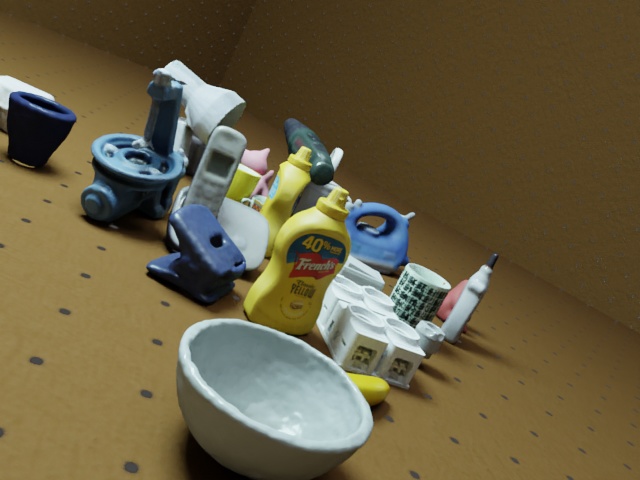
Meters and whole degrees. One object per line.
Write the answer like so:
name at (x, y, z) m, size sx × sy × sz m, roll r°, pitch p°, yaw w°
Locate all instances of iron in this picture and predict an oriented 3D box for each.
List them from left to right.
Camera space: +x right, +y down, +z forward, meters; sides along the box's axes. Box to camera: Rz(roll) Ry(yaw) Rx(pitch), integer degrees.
iron at (0.098, -0.023, 1.228) m, size 0.259 × 0.141 × 0.118 m, roll 16°, pitch 17°, yaw -41°

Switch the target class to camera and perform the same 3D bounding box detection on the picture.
camera at (-0.286, -0.216, 1.319) m, size 0.142 × 0.101 × 0.137 m, roll 33°, pitch 14°, yaw 27°

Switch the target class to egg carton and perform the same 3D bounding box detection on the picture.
egg carton at (-0.522, -0.231, 0.976) m, size 0.107 × 0.069 × 0.150 m, roll 24°, pitch 13°, yaw -14°

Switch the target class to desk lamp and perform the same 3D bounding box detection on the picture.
desk lamp at (-0.281, -0.242, 1.177) m, size 0.203 × 0.213 × 0.118 m, roll 27°, pitch 13°, yaw 2°

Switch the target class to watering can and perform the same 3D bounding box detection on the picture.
watering can at (-0.007, -0.122, 1.293) m, size 0.173 × 0.194 × 0.100 m, roll 20°, pitch 14°, yaw -27°

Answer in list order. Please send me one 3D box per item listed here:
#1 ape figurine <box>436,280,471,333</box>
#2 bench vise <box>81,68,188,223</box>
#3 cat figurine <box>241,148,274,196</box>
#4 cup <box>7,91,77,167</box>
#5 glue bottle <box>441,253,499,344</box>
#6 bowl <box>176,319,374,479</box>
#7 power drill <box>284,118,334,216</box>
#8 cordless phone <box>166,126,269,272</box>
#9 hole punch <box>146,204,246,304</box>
ape figurine at (0.273, 0.122, 1.119) m, size 0.076 × 0.092 × 0.078 m, roll 29°, pitch 13°, yaw 12°
bench vise at (-0.246, -0.139, 0.822) m, size 0.122 × 0.219 × 0.207 m, roll 24°, pitch 13°, yaw -11°
cat figurine at (-0.147, -0.159, 1.330) m, size 0.067 × 0.118 × 0.127 m, roll 16°, pitch 17°, yaw -40°
cup at (-0.419, -0.162, 0.852) m, size 0.092 × 0.095 × 0.117 m, roll 23°, pitch 13°, yaw -15°
glue bottle at (0.269, 0.099, 1.015) m, size 0.037 × 0.173 × 0.078 m, roll 30°, pitch 13°, yaw 14°
bowl at (-0.046, 0.137, 0.459) m, size 0.167 × 0.075 × 0.167 m, roll 25°, pitch 13°, yaw -6°
power drill at (-0.059, -0.141, 1.229) m, size 0.076 × 0.208 × 0.228 m, roll 17°, pitch 16°, yaw -36°
cordless phone at (-0.125, -0.056, 0.816) m, size 0.148 × 0.185 × 0.094 m, roll 20°, pitch 14°, yaw -27°
hole punch at (-0.142, 0.014, 0.716) m, size 0.101 × 0.091 × 0.109 m, roll 28°, pitch 13°, yaw 5°
